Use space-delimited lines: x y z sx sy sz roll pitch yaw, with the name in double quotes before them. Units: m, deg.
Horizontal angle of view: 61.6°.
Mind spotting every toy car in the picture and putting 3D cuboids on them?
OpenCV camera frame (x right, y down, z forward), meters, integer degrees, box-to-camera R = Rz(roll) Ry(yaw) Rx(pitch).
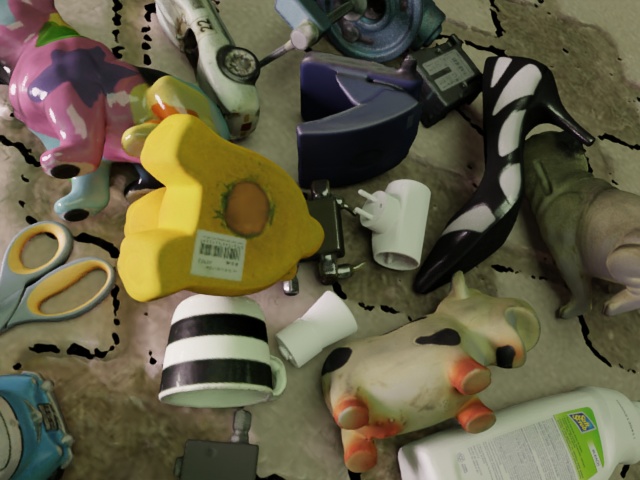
"toy car" -0.113 -0.192 0.517 0.056 0.073 0.202 -24 79 -22
"toy car" -0.252 0.148 0.345 0.162 0.103 0.109 -22 75 -19

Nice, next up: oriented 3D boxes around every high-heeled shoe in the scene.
"high-heeled shoe" 0.148 -0.073 0.534 0.249 0.086 0.145 -43 63 1

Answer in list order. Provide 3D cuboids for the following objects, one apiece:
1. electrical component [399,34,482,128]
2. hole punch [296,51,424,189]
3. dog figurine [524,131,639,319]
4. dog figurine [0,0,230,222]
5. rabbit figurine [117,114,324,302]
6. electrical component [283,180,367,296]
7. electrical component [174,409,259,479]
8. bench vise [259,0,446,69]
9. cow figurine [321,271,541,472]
"electrical component" 0.116 -0.166 0.585 0.119 0.047 0.075 -27 80 -23
"hole punch" 0.032 -0.101 0.498 0.116 0.142 0.092 9 67 3
"dog figurine" 0.273 -0.034 0.517 0.121 0.172 0.190 -18 84 -31
"dog figurine" -0.195 -0.141 0.463 0.191 0.108 0.219 -17 74 -19
"rabbit figurine" -0.087 -0.018 0.422 0.162 0.173 0.121 1 86 -39
"electrical component" -0.002 -0.003 0.500 0.078 0.045 0.102 -15 71 10
"electrical component" -0.082 0.180 0.423 0.063 0.021 0.094 11 69 -10
"bench vise" 0.020 -0.262 0.544 0.223 0.129 0.240 49 48 -13
"cow figurine" 0.094 0.099 0.456 0.195 0.127 0.085 -19 121 -4
